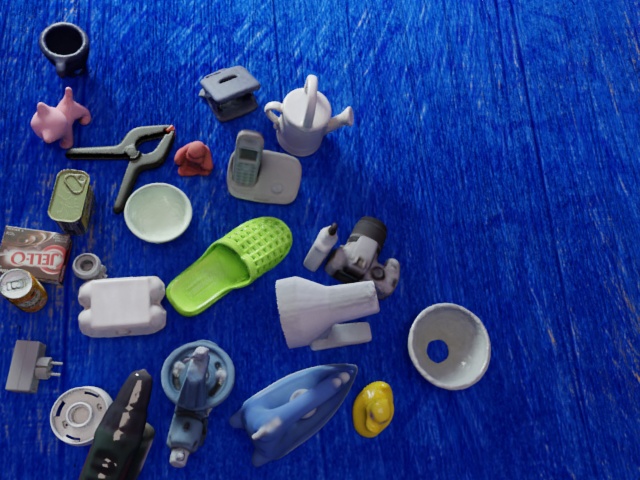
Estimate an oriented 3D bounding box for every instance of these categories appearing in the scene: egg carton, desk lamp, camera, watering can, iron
[{"bbox_3d":[-0.353,0.121,1.028,0.150,0.069,0.107,-4,72,-13],"label":"egg carton"},{"bbox_3d":[0.013,0.128,1.025,0.203,0.213,0.118,-7,73,-14],"label":"desk lamp"},{"bbox_3d":[0.100,0.027,1.139,0.143,0.100,0.137,26,68,-2],"label":"camera"},{"bbox_3d":[-0.020,-0.259,1.163,0.173,0.194,0.101,-13,74,-16],"label":"watering can"},{"bbox_3d":[-0.024,0.283,1.003,0.259,0.141,0.118,-30,79,-20],"label":"iron"}]

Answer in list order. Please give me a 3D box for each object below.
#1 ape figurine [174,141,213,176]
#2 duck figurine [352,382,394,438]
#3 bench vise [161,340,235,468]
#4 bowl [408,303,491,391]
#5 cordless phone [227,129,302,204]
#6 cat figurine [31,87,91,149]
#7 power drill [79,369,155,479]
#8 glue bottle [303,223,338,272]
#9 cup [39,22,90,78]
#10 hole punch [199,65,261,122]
[{"bbox_3d":[-0.246,-0.166,1.138,0.078,0.092,0.076,36,68,2],"label":"ape figurine"},{"bbox_3d":[0.106,0.309,1.051,0.077,0.086,0.105,26,68,-2],"label":"duck figurine"},{"bbox_3d":[-0.195,0.256,0.934,0.121,0.219,0.207,-5,72,-13],"label":"bench vise"},{"bbox_3d":[0.242,0.212,1.119,0.167,0.074,0.167,4,70,-11],"label":"bowl"},{"bbox_3d":[-0.104,-0.146,1.111,0.148,0.185,0.094,5,70,-10],"label":"cordless phone"},{"bbox_3d":[-0.502,-0.234,1.094,0.067,0.117,0.128,23,68,-3],"label":"cat figurine"},{"bbox_3d":[-0.312,0.322,0.892,0.075,0.208,0.230,19,68,-4],"label":"power drill"},{"bbox_3d":[0.010,0.004,1.090,0.037,0.173,0.078,32,68,1],"label":"glue bottle"},{"bbox_3d":[-0.505,-0.361,1.150,0.092,0.095,0.118,1,71,-11],"label":"cup"},{"bbox_3d":[-0.191,-0.319,1.203,0.109,0.091,0.101,-28,79,-19],"label":"hole punch"}]
